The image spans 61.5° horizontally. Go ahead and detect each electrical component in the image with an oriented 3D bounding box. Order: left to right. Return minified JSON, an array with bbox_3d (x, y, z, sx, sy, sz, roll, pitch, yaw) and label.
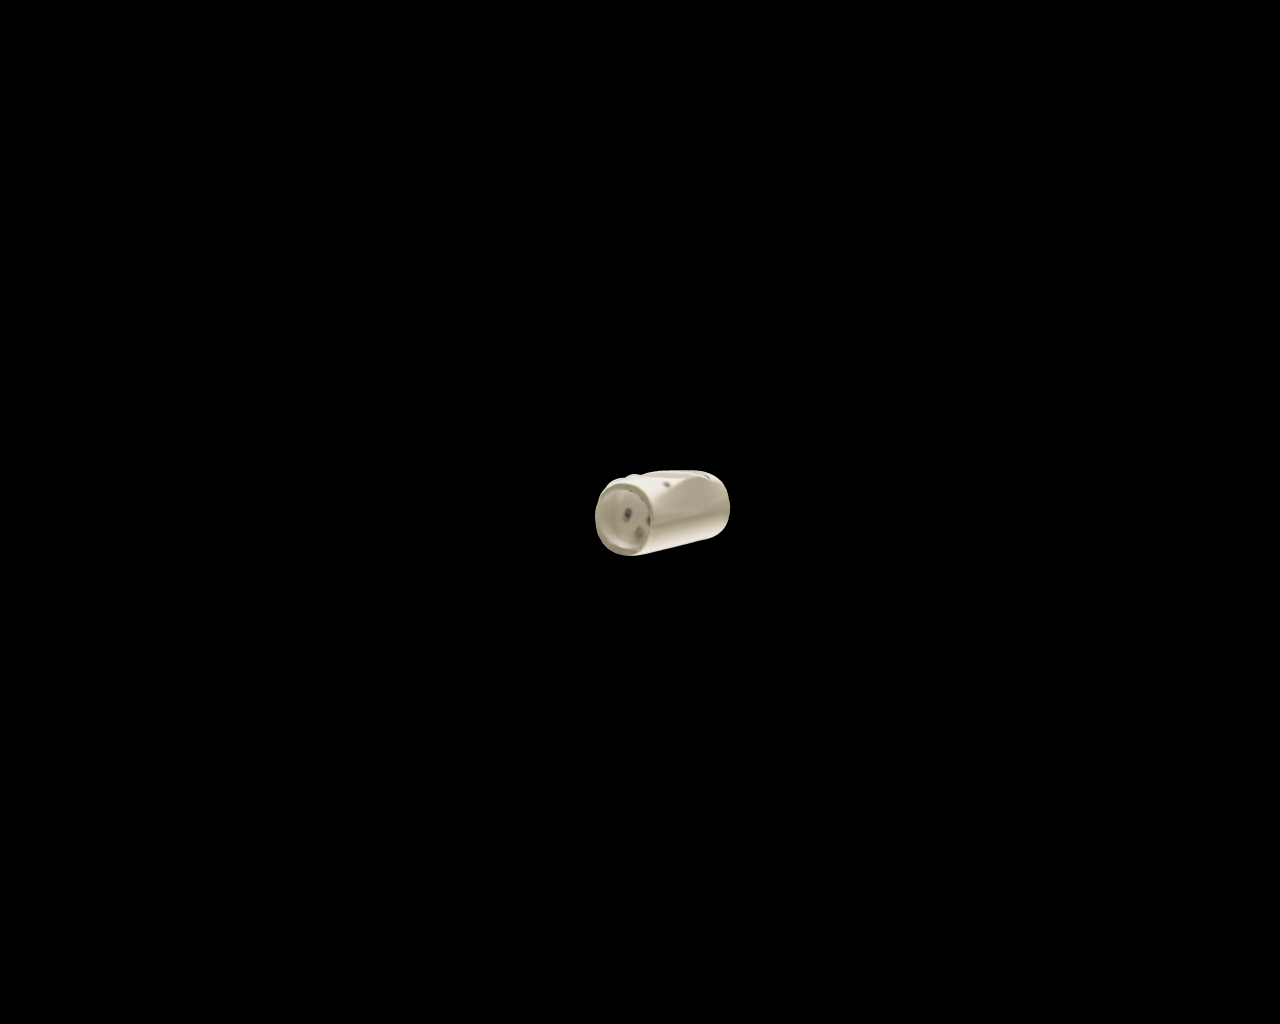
[{"bbox_3d":[0.001,-0.003,0.650,0.079,0.043,0.077,7,12,39],"label":"electrical component"}]
